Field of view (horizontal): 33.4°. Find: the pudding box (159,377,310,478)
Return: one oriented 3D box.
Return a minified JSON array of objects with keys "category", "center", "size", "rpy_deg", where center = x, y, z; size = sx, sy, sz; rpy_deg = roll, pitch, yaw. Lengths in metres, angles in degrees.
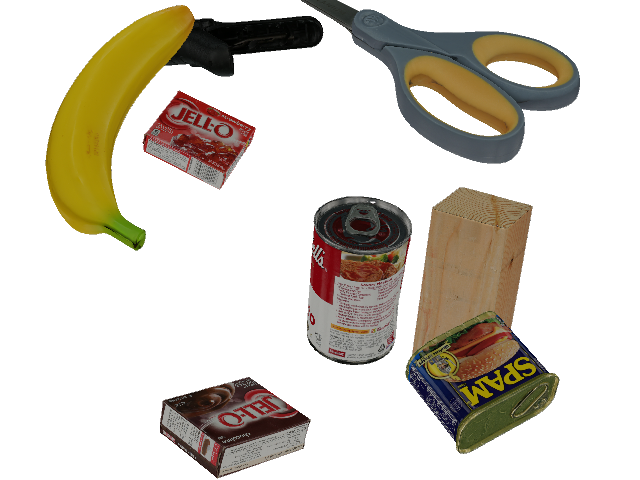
[{"category":"pudding box","center":[-0.080,0.173,1.000],"size":[0.090,0.039,0.113],"rpy_deg":[27,26,38]}]

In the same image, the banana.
[{"category":"banana","center":[-0.124,-0.073,0.644],"size":[0.069,0.197,0.037],"rpy_deg":[9,-36,-5]}]

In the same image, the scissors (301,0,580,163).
[{"category":"scissors","center":[0.046,-0.104,0.524],"size":[0.096,0.016,0.202],"rpy_deg":[-18,47,-21]}]

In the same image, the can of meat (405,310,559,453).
[{"category":"can of meat","center":[0.135,0.117,0.904],"size":[0.102,0.057,0.084],"rpy_deg":[-24,52,-19]}]

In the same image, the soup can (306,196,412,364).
[{"category":"soup can","center":[0.026,0.029,0.758],"size":[0.068,0.102,0.068],"rpy_deg":[3,35,-2]}]

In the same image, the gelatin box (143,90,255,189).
[{"category":"gelatin box","center":[-0.120,-0.101,1.056],"size":[0.089,0.073,0.030],"rpy_deg":[27,-40,2]}]

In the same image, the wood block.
[{"category":"wood block","center":[0.170,0.057,1.214],"size":[0.090,0.206,0.090],"rpy_deg":[17,26,25]}]

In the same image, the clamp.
[{"category":"clamp","center":[-0.085,-0.162,0.866],"size":[0.120,0.039,0.172],"rpy_deg":[-17,25,-40]}]
